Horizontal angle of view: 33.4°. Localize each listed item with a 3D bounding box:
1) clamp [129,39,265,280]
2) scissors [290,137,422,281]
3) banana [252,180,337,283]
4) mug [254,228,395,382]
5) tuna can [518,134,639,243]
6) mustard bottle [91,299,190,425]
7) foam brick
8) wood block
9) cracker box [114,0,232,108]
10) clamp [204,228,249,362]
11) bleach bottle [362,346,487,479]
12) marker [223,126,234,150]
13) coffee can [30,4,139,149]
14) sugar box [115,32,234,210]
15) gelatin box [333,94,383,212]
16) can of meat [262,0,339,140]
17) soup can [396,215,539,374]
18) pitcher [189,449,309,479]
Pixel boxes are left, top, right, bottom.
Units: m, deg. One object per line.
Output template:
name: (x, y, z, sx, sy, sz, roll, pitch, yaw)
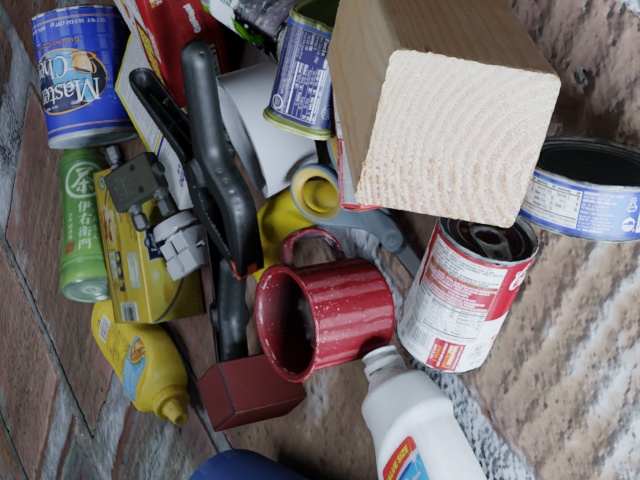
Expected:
clamp: (-0.102, -0.067, 0.918, 0.165, 0.036, 0.210, 14, 126, 62)
scissors: (0.038, 0.002, 0.813, 0.096, 0.016, 0.202, -27, 73, 25)
banana: (-0.020, -0.011, 0.917, 0.069, 0.037, 0.198, 48, 144, 3)
mug: (0.003, 0.048, 0.849, 0.093, 0.081, 0.117, -25, 77, 56)
tuna can: (0.151, -0.030, 0.598, 0.086, 0.085, 0.034, 35, 127, 49)
mustard bottle: (-0.196, 0.136, 1.200, 0.192, 0.058, 0.096, 49, 131, 40)
foam brick: (-0.062, 0.137, 0.976, 0.053, 0.078, 0.051, -46, 59, 49)
wood block: (0.063, -0.101, 0.632, 0.206, 0.090, 0.090, -97, 17, -60)
cracker box: (-0.160, -0.254, 0.987, 0.214, 0.072, 0.164, 58, 168, 30)
clamp: (-0.085, 0.068, 1.013, 0.120, 0.039, 0.171, -121, 25, -75)
bleach bottle: (0.085, 0.198, 0.779, 0.103, 0.067, 0.251, -52, 53, 48)
marker: (-0.088, -0.095, 0.973, 0.121, 0.020, 0.020, 20, 117, 30)
coffee can: (-0.257, -0.178, 1.177, 0.103, 0.102, 0.140, -9, 90, 58)
sugar box: (-0.147, -0.126, 1.074, 0.176, 0.048, 0.093, 57, 141, 26)
gelatin box: (0.048, -0.068, 0.759, 0.030, 0.073, 0.089, 9, 105, 56)
can of meat: (0.004, -0.133, 0.789, 0.057, 0.102, 0.084, 21, 119, 11)
soup can: (0.096, 0.032, 0.714, 0.069, 0.068, 0.102, 51, 137, 38)
pitcher: (-0.022, 0.273, 0.918, 0.243, 0.144, 0.149, 14, 98, 59)
